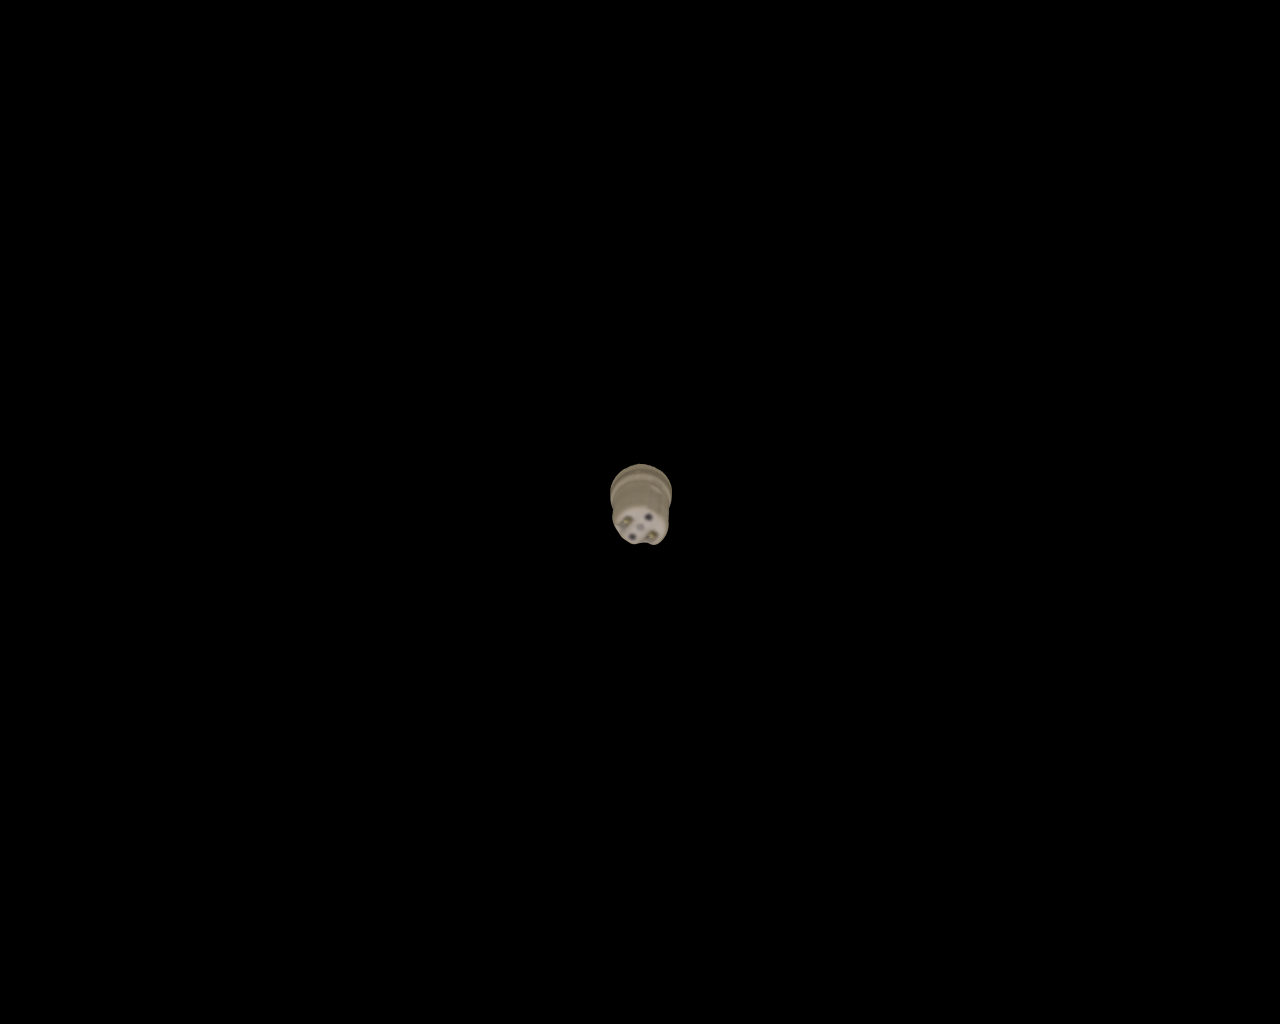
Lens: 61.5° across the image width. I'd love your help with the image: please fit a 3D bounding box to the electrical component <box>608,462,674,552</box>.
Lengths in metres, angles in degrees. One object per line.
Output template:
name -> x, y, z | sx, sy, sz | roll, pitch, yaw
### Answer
electrical component -> 0.001, -0.003, 0.650 | 0.040, 0.040, 0.046 | 0, 31, 0
